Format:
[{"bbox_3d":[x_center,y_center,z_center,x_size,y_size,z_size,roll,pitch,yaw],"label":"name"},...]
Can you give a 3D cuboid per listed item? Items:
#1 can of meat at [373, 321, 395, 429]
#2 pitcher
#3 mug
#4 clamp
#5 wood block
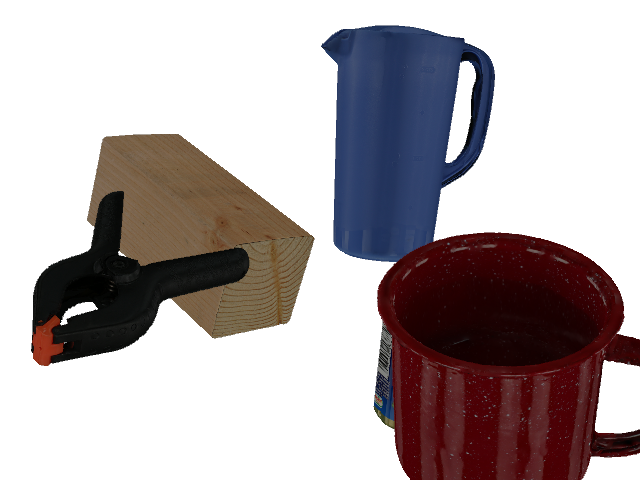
[{"bbox_3d":[0.088,0.081,0.722,0.102,0.084,0.057,2,12,-17],"label":"can of meat"},{"bbox_3d":[0.086,-0.105,1.137,0.149,0.243,0.144,11,13,31],"label":"pitcher"},{"bbox_3d":[0.082,0.056,0.425,0.117,0.081,0.093,7,34,16],"label":"mug"},{"bbox_3d":[-0.141,0.022,0.715,0.120,0.039,0.171,25,33,25],"label":"clamp"},{"bbox_3d":[-0.112,-0.011,0.951,0.090,0.091,0.206,-8,34,-43],"label":"wood block"}]
